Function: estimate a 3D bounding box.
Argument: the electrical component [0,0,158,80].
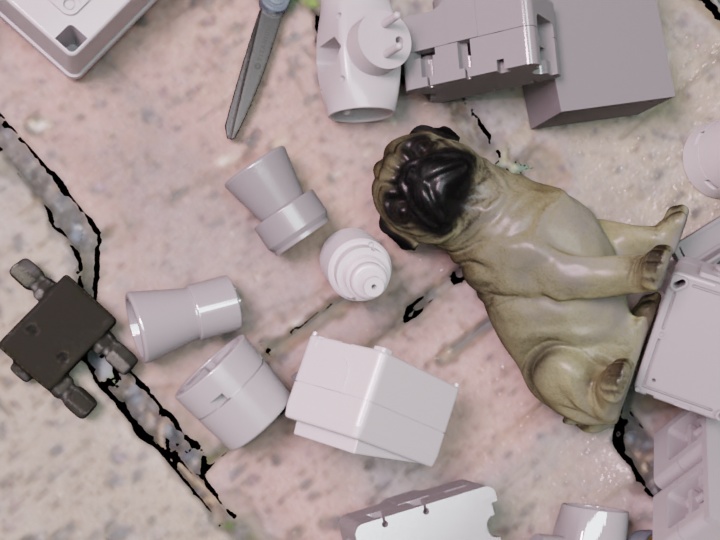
[{"bbox_3d":[-0.176,-0.192,0.647,0.109,0.056,0.108,42,77,-6],"label":"electrical component"}]

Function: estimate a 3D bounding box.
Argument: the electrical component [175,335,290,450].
[{"bbox_3d":[-0.075,0.075,0.647,0.055,0.055,0.047,-43,99,-14],"label":"electrical component"}]

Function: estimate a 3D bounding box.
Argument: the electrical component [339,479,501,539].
[{"bbox_3d":[0.038,0.166,0.663,0.089,0.056,0.050,-14,88,-14],"label":"electrical component"}]

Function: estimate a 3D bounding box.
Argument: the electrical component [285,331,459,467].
[{"bbox_3d":[0.011,0.084,0.650,0.096,0.062,0.061,29,76,-46],"label":"electrical component"}]

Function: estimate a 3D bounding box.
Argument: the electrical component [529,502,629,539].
[{"bbox_3d":[0.131,0.189,0.689,0.079,0.044,0.077,8,83,-13],"label":"electrical component"}]

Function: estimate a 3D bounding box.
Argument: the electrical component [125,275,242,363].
[{"bbox_3d":[-0.105,0.027,0.652,0.065,0.044,0.044,-15,88,-19],"label":"electrical component"}]

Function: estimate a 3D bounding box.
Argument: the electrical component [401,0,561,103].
[{"bbox_3d":[0.076,-0.145,0.684,0.089,0.050,0.055,-7,85,30],"label":"electrical component"}]

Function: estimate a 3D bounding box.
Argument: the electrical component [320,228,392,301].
[{"bbox_3d":[0.000,0.000,0.662,0.040,0.078,0.040,-3,105,-12],"label":"electrical component"}]

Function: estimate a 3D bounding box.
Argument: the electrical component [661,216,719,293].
[{"bbox_3d":[0.270,-0.009,0.732,0.121,0.063,0.078,-30,92,-14],"label":"electrical component"}]

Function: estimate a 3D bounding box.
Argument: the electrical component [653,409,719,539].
[{"bbox_3d":[0.278,0.172,0.691,0.186,0.060,0.105,30,40,-9],"label":"electrical component"}]

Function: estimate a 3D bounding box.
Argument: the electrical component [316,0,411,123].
[{"bbox_3d":[0.007,-0.139,0.674,0.043,0.079,0.077,-1,85,-26],"label":"electrical component"}]

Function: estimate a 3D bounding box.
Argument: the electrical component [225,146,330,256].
[{"bbox_3d":[-0.051,-0.042,0.669,0.045,0.045,0.055,-35,93,-14],"label":"electrical component"}]

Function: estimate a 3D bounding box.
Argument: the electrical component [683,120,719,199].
[{"bbox_3d":[0.261,-0.080,0.745,0.055,0.047,0.055,1,84,-13],"label":"electrical component"}]

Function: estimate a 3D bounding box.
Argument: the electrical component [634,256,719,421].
[{"bbox_3d":[0.216,0.034,0.663,0.062,0.061,0.096,19,109,17],"label":"electrical component"}]
